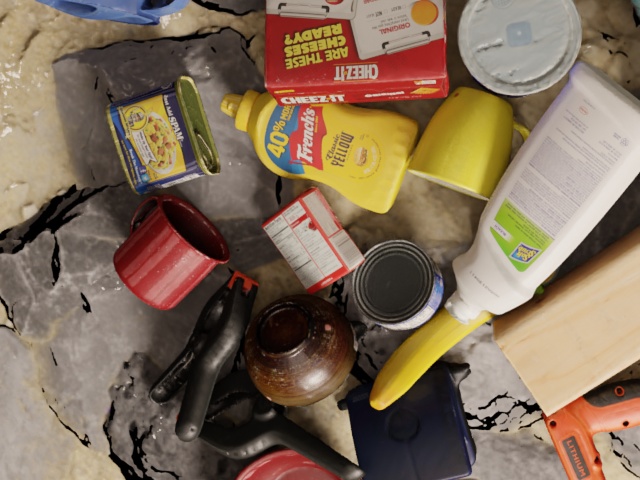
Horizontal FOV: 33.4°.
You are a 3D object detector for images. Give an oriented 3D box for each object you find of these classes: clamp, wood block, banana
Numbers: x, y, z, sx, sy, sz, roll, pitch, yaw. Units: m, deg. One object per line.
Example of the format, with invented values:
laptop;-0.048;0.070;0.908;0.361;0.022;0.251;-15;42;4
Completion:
clamp;-0.043;0.160;1.065;0.210;0.036;0.164;-5;56;24
wood block;0.272;0.063;0.996;0.206;0.090;0.090;-35;90;11
clamp;-0.111;0.115;1.057;0.039;0.120;0.171;25;100;-32
banana;0.121;0.090;1.026;0.197;0.070;0.037;-37;96;-4

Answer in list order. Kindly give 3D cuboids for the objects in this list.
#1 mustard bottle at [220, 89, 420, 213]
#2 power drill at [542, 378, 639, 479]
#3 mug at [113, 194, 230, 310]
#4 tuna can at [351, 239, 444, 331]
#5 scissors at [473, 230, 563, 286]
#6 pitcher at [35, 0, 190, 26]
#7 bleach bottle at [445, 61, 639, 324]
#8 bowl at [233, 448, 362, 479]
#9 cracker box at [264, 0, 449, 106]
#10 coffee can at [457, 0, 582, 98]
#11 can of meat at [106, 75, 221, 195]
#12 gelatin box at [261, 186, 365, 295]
mustard bottle;-0.006;-0.102;1.038;0.191;0.058;0.096;21;105;7
power drill;0.322;0.186;1.020;0.188;0.057;0.184;-25;89;8
mug;-0.156;0.006;1.066;0.082;0.093;0.117;-45;58;15
tuna can;0.076;0.045;1.036;0.086;0.033;0.086;-9;69;23
scissors;0.239;-0.016;0.997;0.202;0.016;0.096;-24;104;32
pitcher;-0.189;-0.329;1.008;0.149;0.145;0.243;9;95;-23
bleach bottle;0.193;-0.030;0.955;0.103;0.068;0.251;45;112;21
bowl;-0.017;0.282;1.084;0.162;0.055;0.162;1;96;9
cracker box;0.034;-0.236;0.985;0.164;0.072;0.214;-2;80;10
coffee can;0.177;-0.180;0.958;0.103;0.140;0.103;1;96;9
can of meat;-0.156;-0.102;1.063;0.084;0.057;0.102;-17;93;12
gelatin box;-0.007;0.001;1.046;0.089;0.030;0.073;56;140;1
